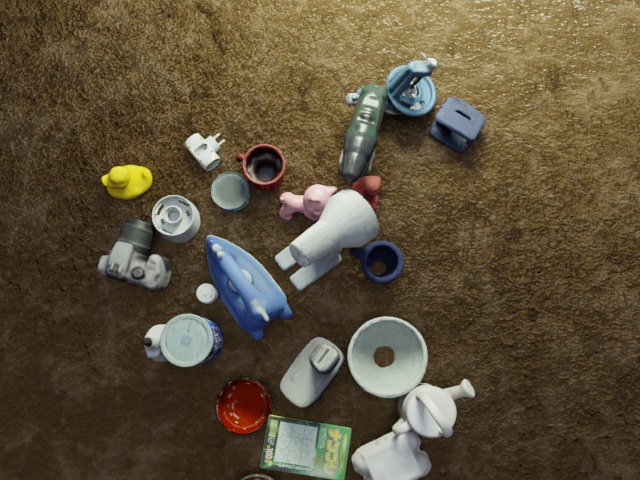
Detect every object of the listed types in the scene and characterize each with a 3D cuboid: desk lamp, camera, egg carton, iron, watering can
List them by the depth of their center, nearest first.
[{"bbox_3d":[0.224,0.336,1.141,0.101,0.194,0.173,37,81,5],"label":"watering can"},{"bbox_3d":[0.146,0.458,1.180,0.150,0.069,0.107,-25,81,-6],"label":"egg carton"},{"bbox_3d":[0.011,0.004,1.185,0.203,0.213,0.118,-38,82,-8],"label":"desk lamp"},{"bbox_3d":[-0.172,0.081,1.202,0.119,0.141,0.258,-37,83,-8],"label":"iron"},{"bbox_3d":[-0.390,0.027,1.226,0.143,0.101,0.137,14,80,1],"label":"camera"}]

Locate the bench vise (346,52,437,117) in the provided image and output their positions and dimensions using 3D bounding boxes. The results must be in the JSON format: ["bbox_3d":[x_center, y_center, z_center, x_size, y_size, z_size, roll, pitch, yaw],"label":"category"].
[{"bbox_3d":[0.169,-0.318,1.246,0.207,0.220,0.121,-26,81,-6],"label":"bench vise"}]

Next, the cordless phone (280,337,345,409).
[{"bbox_3d":[-0.013,0.269,1.150,0.094,0.185,0.148,34,81,5],"label":"cordless phone"}]

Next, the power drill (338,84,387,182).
[{"bbox_3d":[0.087,-0.206,1.228,0.075,0.208,0.230,15,80,1],"label":"power drill"}]

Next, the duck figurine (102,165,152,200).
[{"bbox_3d":[-0.428,-0.136,1.262,0.104,0.086,0.077,-15,80,-4],"label":"duck figurine"}]

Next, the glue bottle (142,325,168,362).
[{"bbox_3d":[-0.331,0.208,1.158,0.037,0.173,0.078,-5,80,-2],"label":"glue bottle"}]

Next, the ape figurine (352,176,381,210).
[{"bbox_3d":[0.109,-0.113,1.271,0.076,0.092,0.078,42,81,6],"label":"ape figurine"}]

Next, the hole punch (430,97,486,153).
[{"bbox_3d":[0.316,-0.272,1.307,0.108,0.091,0.101,32,80,4],"label":"hole punch"}]

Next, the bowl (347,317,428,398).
[{"bbox_3d":[0.139,0.248,1.215,0.167,0.075,0.167,0,80,-2],"label":"bowl"}]

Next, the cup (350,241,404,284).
[{"bbox_3d":[0.117,0.049,1.240,0.117,0.095,0.092,20,80,2],"label":"cup"}]

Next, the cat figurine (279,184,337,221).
[{"bbox_3d":[-0.027,-0.085,1.249,0.128,0.118,0.067,0,79,-1],"label":"cat figurine"}]
